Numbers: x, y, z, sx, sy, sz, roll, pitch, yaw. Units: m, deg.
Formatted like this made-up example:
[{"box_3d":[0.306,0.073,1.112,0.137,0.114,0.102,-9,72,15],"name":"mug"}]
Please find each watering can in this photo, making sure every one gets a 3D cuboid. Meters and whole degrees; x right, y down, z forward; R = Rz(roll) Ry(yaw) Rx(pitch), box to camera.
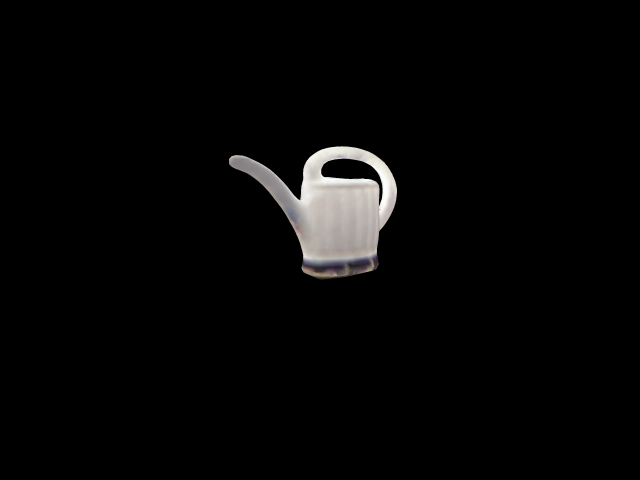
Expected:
[{"box_3d":[0.003,-0.043,0.850,0.349,0.223,0.104,-5,7,-39],"name":"watering can"}]
